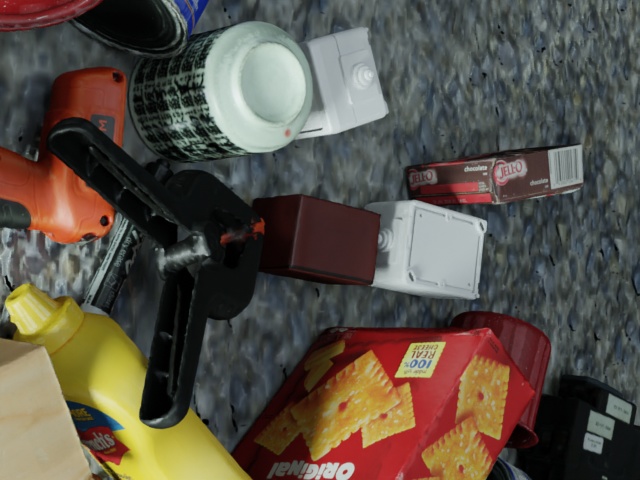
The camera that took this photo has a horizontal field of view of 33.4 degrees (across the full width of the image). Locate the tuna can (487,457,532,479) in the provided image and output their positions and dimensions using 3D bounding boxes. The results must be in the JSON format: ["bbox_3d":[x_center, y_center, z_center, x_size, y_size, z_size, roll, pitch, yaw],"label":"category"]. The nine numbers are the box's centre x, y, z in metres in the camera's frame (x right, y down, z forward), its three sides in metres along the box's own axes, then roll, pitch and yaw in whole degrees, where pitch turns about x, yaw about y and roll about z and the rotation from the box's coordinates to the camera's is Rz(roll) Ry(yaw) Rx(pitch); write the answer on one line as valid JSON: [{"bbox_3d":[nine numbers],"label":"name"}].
[{"bbox_3d":[0.124,0.208,0.820,0.033,0.086,0.086,34,68,-32],"label":"tuna can"}]

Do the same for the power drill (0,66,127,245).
[{"bbox_3d":[-0.200,-0.072,0.575,0.187,0.057,0.184,6,89,-37],"label":"power drill"}]

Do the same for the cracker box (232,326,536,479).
[{"bbox_3d":[0.014,0.150,0.678,0.072,0.164,0.213,53,58,-24],"label":"cracker box"}]

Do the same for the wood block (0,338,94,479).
[{"bbox_3d":[-0.229,0.132,0.522,0.205,0.091,0.090,-27,107,-38],"label":"wood block"}]

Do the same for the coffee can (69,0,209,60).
[{"bbox_3d":[-0.095,-0.195,0.634,0.102,0.103,0.140,38,66,-33],"label":"coffee can"}]

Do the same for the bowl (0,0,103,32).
[{"bbox_3d":[-0.160,-0.187,0.523,0.162,0.055,0.162,4,76,-18],"label":"bowl"}]

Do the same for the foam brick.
[{"bbox_3d":[-0.005,0.001,0.739,0.078,0.053,0.051,12,81,-40],"label":"foam brick"}]

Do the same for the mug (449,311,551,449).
[{"bbox_3d":[0.135,0.113,0.839,0.117,0.093,0.081,62,42,-59],"label":"mug"}]

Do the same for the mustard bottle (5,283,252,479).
[{"bbox_3d":[-0.114,0.100,0.615,0.058,0.096,0.191,-48,118,-28],"label":"mustard bottle"}]

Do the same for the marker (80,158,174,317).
[{"bbox_3d":[-0.121,0.003,0.663,0.020,0.020,0.121,35,67,-34],"label":"marker"}]

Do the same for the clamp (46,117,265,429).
[{"bbox_3d":[-0.076,0.017,0.620,0.209,0.036,0.164,-1,75,-72],"label":"clamp"}]

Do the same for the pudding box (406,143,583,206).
[{"bbox_3d":[0.138,-0.050,0.836,0.113,0.090,0.039,-9,96,-40],"label":"pudding box"}]
